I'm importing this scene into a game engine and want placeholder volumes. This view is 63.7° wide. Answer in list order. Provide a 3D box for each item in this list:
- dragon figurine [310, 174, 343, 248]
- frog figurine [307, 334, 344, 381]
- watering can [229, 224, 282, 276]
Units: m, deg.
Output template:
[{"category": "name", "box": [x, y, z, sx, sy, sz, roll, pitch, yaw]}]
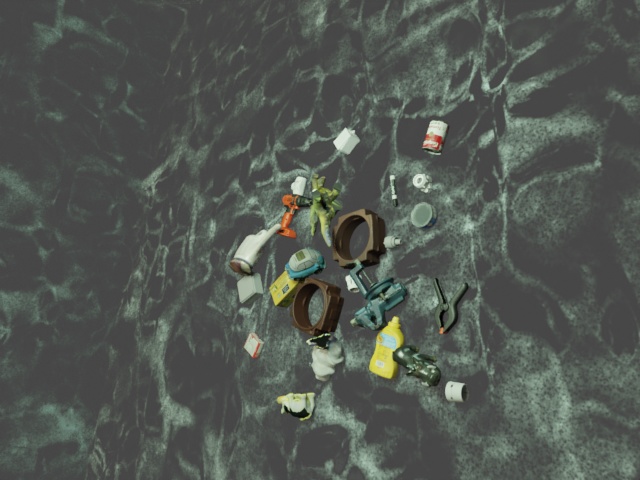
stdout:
[{"category": "dragon figurine", "box": [0.006, -0.103, 2.038, 0.237, 0.122, 0.420, 109, 165, -57]}, {"category": "frog figurine", "box": [0.027, 0.427, 1.854, 0.137, 0.124, 0.158, -4, 109, 38]}, {"category": "watering can", "box": [-0.289, 0.040, 2.263, 0.344, 0.103, 0.228, -26, 30, 59]}]
